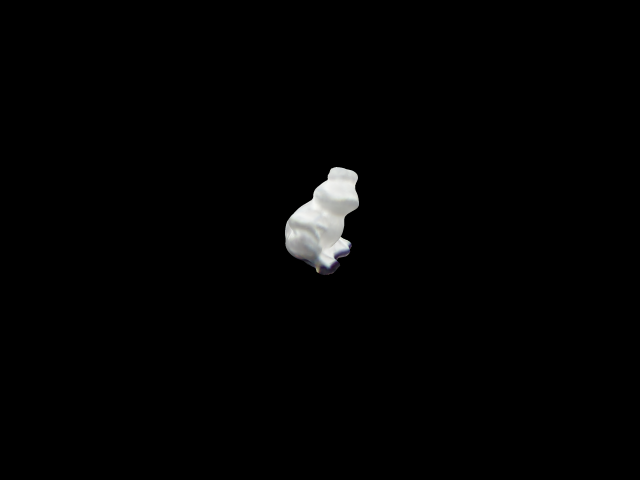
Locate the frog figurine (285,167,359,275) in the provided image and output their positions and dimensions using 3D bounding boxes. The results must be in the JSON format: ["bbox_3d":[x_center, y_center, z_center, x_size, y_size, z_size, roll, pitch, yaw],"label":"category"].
[{"bbox_3d":[0.003,-0.043,0.850,0.123,0.157,0.139,18,28,38],"label":"frog figurine"}]
